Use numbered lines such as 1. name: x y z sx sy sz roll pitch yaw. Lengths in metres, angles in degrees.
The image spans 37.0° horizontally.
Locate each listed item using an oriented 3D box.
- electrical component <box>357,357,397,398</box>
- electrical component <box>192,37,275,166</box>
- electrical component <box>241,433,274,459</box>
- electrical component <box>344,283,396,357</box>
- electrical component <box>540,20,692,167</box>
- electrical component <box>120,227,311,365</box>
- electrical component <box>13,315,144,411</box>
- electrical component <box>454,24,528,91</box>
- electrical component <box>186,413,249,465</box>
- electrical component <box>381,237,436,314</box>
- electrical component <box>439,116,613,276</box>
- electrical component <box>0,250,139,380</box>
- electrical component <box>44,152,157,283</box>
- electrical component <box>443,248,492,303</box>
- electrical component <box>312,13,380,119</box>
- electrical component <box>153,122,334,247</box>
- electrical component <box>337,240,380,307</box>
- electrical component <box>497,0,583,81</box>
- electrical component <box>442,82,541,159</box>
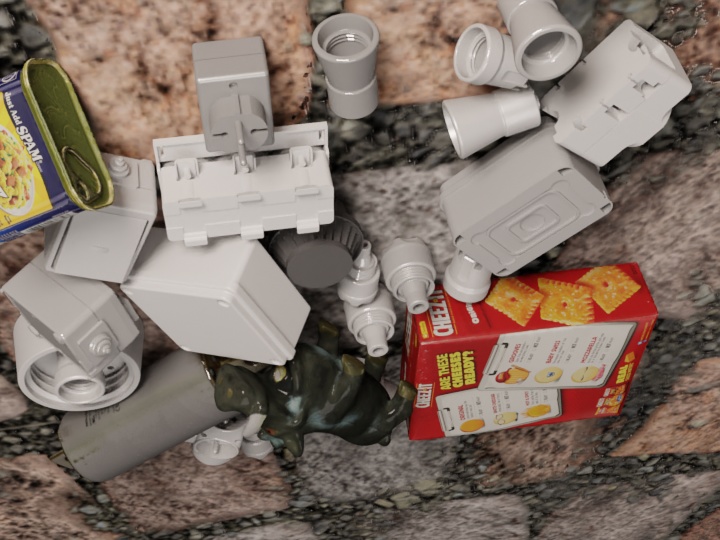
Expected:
1. electrical component: 0.006 0.113 1.022 0.045 0.045 0.055 -25 139 16
2. electrical component: -0.081 -0.102 0.708 0.047 0.076 0.065 -8 141 -6
3. electrical component: -0.104 0.158 1.057 0.035 0.035 0.061 -10 139 -3
4. electrical component: 0.010 0.045 0.925 0.043 0.062 0.043 -7 141 -6
5. electrical component: 0.186 -0.124 0.774 0.056 0.050 0.089 22 130 -34
6. electrical component: -0.111 0.020 0.834 0.109 0.056 0.108 6 150 29
7. electrical component: -0.235 0.076 0.900 0.108 0.060 0.108 -7 141 -6
8. electrical component: 0.094 -0.144 0.735 0.046 0.040 0.040 7 138 -32
9. electrical component: -0.151 0.147 1.022 0.079 0.044 0.077 13 143 -11
10. electrical component: 0.042 0.007 0.887 0.043 0.062 0.043 -8 141 -6
11. electrical component: 0.127 -0.056 0.836 0.113 0.057 0.078 -34 137 25
12. electrical component: -0.214 0.032 0.820 0.061 0.096 0.061 -46 147 -20
13. electrical component: -0.185 -0.040 0.769 0.062 0.061 0.096 10 136 -26
14. electrical component: 0.094 -0.002 0.910 0.040 0.040 0.046 0 135 -15
15. electrical component: -0.007 -0.133 0.720 0.044 0.044 0.065 -11 146 -1
16. electrical component: -0.081 -0.060 0.771 0.121 0.063 0.078 -7 141 -7
17. electrical component: 0.000 0.000 0.890 0.035 0.035 0.061 -3 138 -11
18. electrical component: 0.113 -0.160 0.698 0.044 0.065 0.044 -8 141 -7
19. electrical component: 0.097 -0.111 0.775 0.065 0.044 0.044 -19 141 0
